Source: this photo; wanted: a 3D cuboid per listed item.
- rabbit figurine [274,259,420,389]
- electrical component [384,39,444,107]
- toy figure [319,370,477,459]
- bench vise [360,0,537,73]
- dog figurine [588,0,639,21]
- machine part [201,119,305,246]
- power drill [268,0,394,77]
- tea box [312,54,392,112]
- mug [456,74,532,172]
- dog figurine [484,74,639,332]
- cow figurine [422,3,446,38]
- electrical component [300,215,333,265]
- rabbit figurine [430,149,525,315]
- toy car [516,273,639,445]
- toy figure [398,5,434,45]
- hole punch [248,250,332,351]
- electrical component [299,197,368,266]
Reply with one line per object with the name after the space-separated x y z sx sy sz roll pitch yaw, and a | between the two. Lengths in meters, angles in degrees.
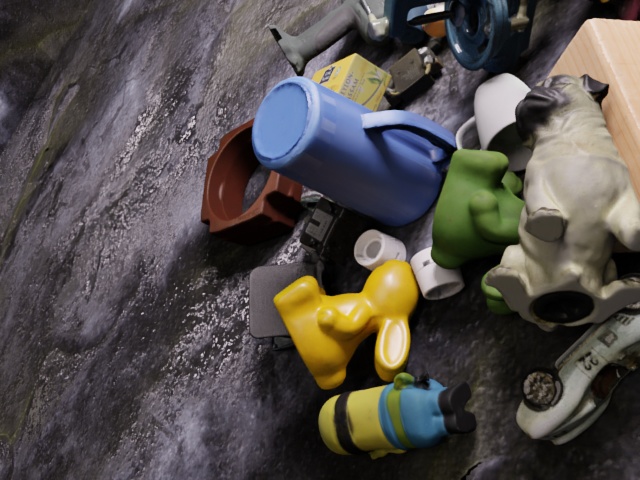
0.050 0.093 0.655 0.173 0.121 0.162 -30 65 -6 | rabbit figurine
0.133 -0.243 0.785 0.102 0.045 0.078 -28 56 33 | electrical component
0.079 0.197 0.607 0.180 0.089 0.082 -22 50 39 | toy figure
0.170 -0.284 0.610 0.241 0.223 0.129 -16 56 -9 | bench vise
0.375 -0.323 0.549 0.192 0.108 0.219 33 100 44 | dog figurine
-0.109 -0.101 0.927 0.202 0.087 0.201 -17 61 37 | machine part
0.021 -0.371 0.905 0.207 0.085 0.232 -25 50 3 | power drill
0.028 -0.210 0.817 0.098 0.068 0.170 -67 21 -2 | tea box
0.215 -0.139 0.640 0.109 0.080 0.107 -29 43 30 | mug
0.215 -0.035 0.485 0.172 0.121 0.191 105 179 -47 | dog figurine
0.214 -0.354 0.741 0.167 0.068 0.098 -22 52 32 | cow figurine
-0.002 -0.002 0.824 0.094 0.021 0.063 35 98 46 | electrical component
0.207 -0.005 0.558 0.170 0.121 0.159 19 79 32 | rabbit figurine
0.259 0.105 0.485 0.201 0.073 0.056 -52 41 14 | toy car
0.146 -0.371 0.819 0.064 0.058 0.154 102 178 -71 | toy figure
-0.037 0.098 0.781 0.116 0.092 0.142 -7 61 10 | hole punch
0.010 -0.019 0.750 0.074 0.047 0.119 -61 31 6 | electrical component
